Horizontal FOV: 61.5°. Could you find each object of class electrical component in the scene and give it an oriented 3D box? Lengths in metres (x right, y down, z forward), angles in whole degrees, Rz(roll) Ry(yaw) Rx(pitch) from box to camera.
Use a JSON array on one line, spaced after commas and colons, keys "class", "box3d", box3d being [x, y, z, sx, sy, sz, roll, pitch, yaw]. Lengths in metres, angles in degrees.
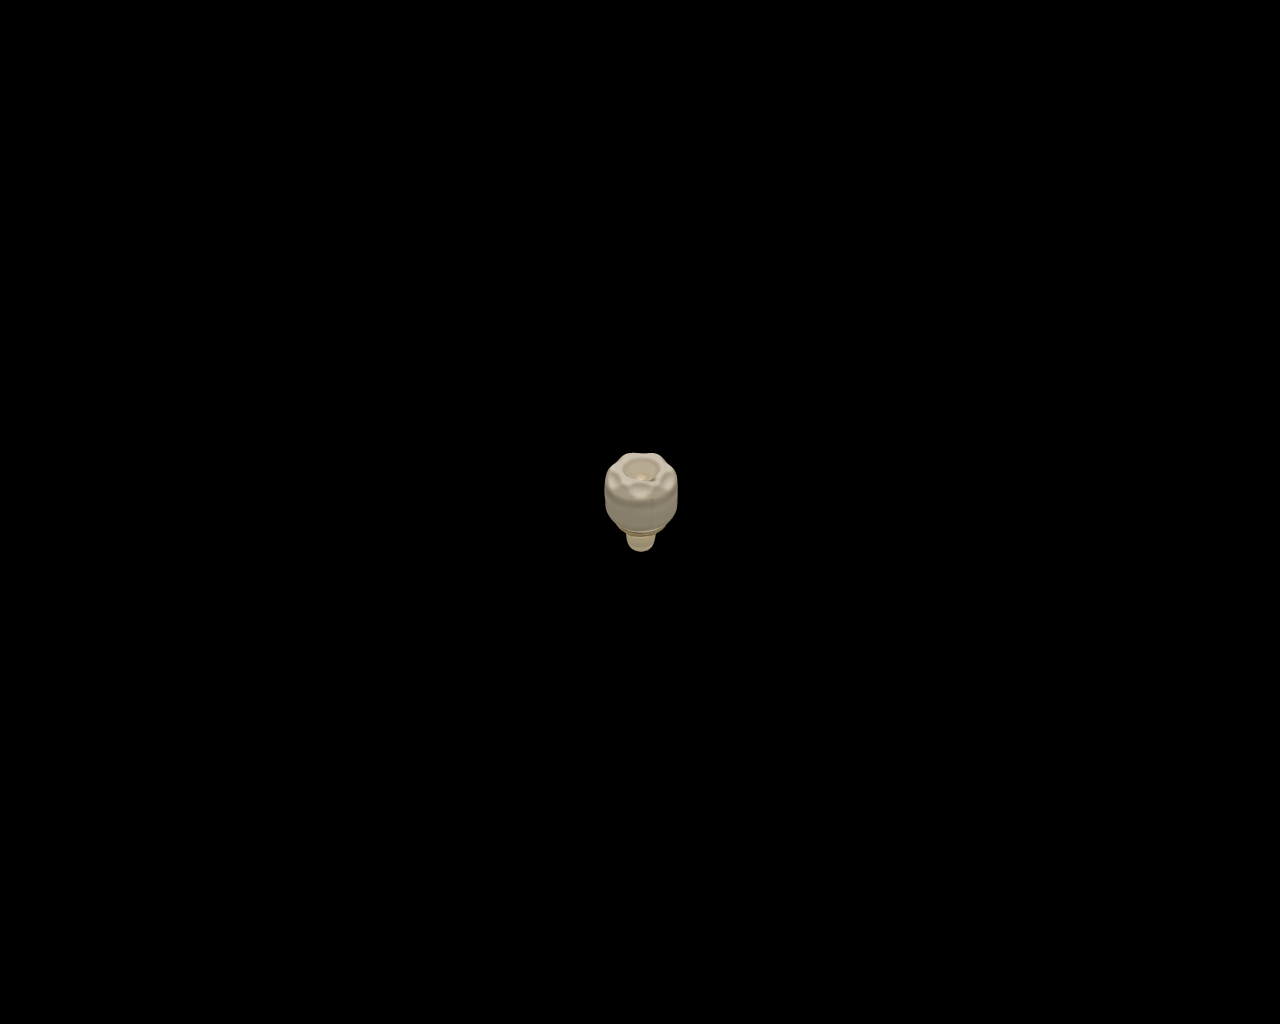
[{"class": "electrical component", "box3d": [0.001, -0.003, 0.650, 0.043, 0.062, 0.043, 0, 37, 0]}]
